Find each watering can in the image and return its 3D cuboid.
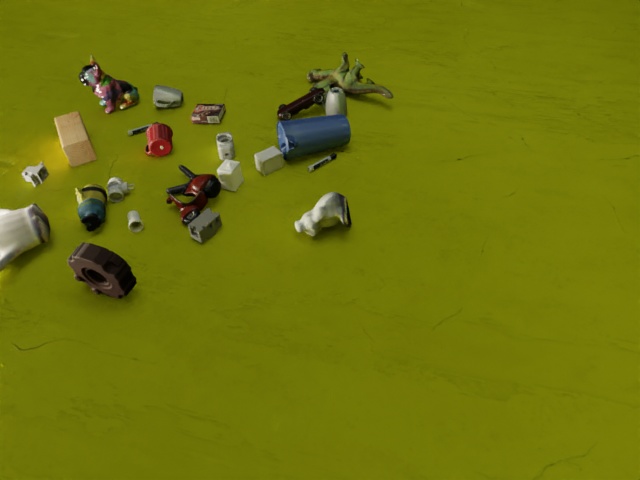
[{"bbox_3d":[-0.884,0.010,1.467,0.226,0.101,0.354,-24,48,-19],"label":"watering can"}]

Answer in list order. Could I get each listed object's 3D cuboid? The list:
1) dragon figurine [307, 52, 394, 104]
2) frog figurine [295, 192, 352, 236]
[{"bbox_3d":[0.084,-0.607,2.051,0.243,0.119,0.418,-35,50,-6],"label":"dragon figurine"},{"bbox_3d":[0.005,-0.076,1.506,0.159,0.121,0.139,-6,12,10],"label":"frog figurine"}]
